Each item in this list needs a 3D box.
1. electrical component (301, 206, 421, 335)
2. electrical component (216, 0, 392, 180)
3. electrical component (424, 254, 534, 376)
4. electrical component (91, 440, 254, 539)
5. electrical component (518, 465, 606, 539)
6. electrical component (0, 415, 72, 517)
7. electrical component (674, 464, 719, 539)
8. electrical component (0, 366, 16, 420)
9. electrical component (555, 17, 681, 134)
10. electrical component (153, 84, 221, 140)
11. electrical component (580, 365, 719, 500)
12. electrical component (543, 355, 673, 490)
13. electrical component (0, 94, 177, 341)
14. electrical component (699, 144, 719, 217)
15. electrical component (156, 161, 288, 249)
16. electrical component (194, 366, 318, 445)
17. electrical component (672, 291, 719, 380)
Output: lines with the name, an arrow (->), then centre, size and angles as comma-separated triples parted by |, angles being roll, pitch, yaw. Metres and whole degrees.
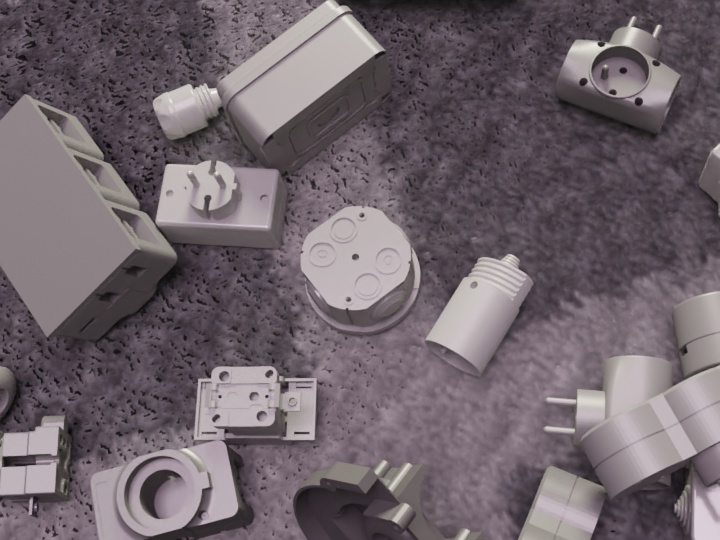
electrical component -> 0.000, 0.000, 0.730 | 0.080, 0.051, 0.080 | -2, 70, 7
electrical component -> -0.039, -0.128, 0.768 | 0.113, 0.078, 0.057 | -39, 73, -7
electrical component -> 0.082, 0.025, 0.715 | 0.043, 0.043, 0.081 | 29, 76, 16
electrical component -> -0.121, 0.146, 0.690 | 0.089, 0.055, 0.050 | -15, 69, 2
electrical component -> 0.123, 0.184, 0.626 | 0.074, 0.052, 0.138 | 21, 47, 14
electrical component -> -0.225, 0.130, 0.716 | 0.055, 0.048, 0.066 | -2, 69, -1
electrical component -> 0.243, 0.129, 0.652 | 0.100, 0.048, 0.099 | 4, 70, 9
electrical component -> -0.273, 0.079, 0.742 | 0.062, 0.048, 0.048 | 23, 75, 22
electrical component -> 0.189, -0.145, 0.762 | 0.077, 0.044, 0.079 | 23, 75, 15
electrical component -> -0.121, -0.122, 0.800 | 0.061, 0.035, 0.035 | -23, 69, -4
electrical component -> 0.204, 0.099, 0.612 | 0.138, 0.052, 0.073 | -26, 68, -2
electrical component -> 0.156, 0.095, 0.679 | 0.079, 0.043, 0.077 | 4, 71, 9
electrical component -> -0.208, -0.035, 0.757 | 0.089, 0.062, 0.150 | -43, 69, 11
electrical component -> 0.275, -0.071, 0.715 | 0.096, 0.061, 0.061 | -41, 70, -8
electrical component -> -0.100, -0.052, 0.749 | 0.083, 0.075, 0.047 | 3, 71, 9
electrical component -> -0.070, 0.088, 0.701 | 0.081, 0.063, 0.042 | -2, 70, 7
electrical component -> 0.228, 0.044, 0.683 | 0.055, 0.055, 0.047 | -9, 66, 4
